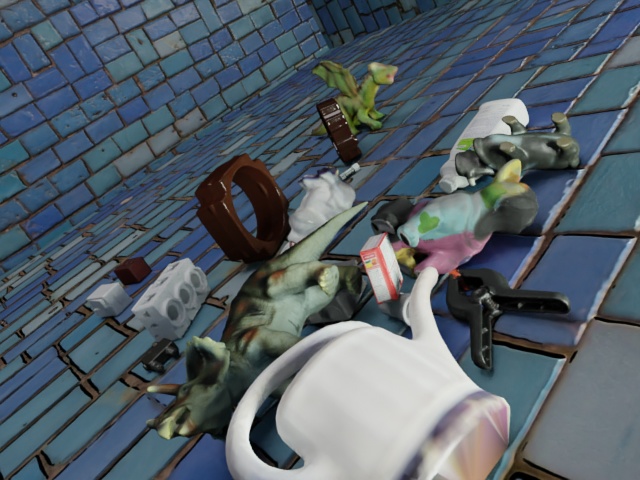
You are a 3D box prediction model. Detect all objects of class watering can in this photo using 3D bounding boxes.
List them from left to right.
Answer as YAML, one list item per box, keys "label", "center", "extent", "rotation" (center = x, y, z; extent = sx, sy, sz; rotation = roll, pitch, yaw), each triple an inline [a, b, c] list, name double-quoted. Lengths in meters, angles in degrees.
- label: "watering can"
  center: [0.079, 0.135, 0.500]
  extent: [0.352, 0.102, 0.226]
  rotation: [-30, 39, -35]

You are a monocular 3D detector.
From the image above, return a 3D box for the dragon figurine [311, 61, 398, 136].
- label: "dragon figurine"
  center: [0.065, -0.428, 1.527]
  extent: [0.409, 0.239, 0.124]
  rotation: [-3, 39, 43]

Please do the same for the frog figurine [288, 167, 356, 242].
- label: "frog figurine"
  center: [0.003, -0.053, 1.051]
  extent: [0.137, 0.121, 0.162]
  rotation: [-3, 70, 33]
